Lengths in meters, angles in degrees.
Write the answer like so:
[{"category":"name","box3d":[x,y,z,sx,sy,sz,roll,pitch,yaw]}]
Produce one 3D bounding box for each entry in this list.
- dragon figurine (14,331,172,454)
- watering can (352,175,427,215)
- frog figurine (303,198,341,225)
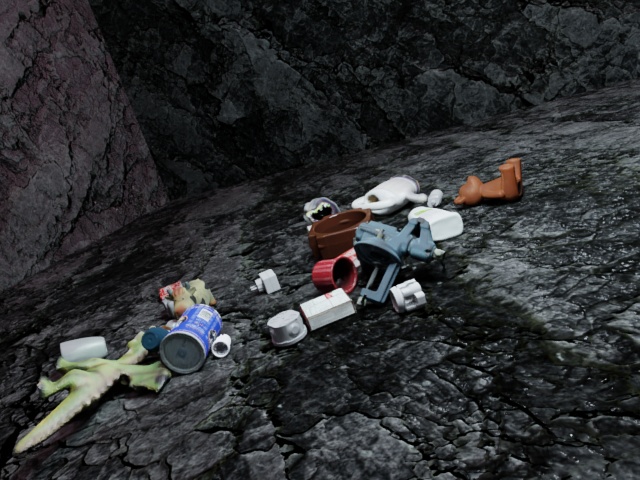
[{"category":"dragon figurine","box3d":[-0.446,0.308,1.104,0.243,0.121,0.415,-12,17,-4]},{"category":"watering can","box3d":[0.270,-0.152,1.786,0.346,0.103,0.227,-4,21,46]},{"category":"frog figurine","box3d":[0.006,-0.095,1.889,0.137,0.122,0.160,13,3,-8]}]
